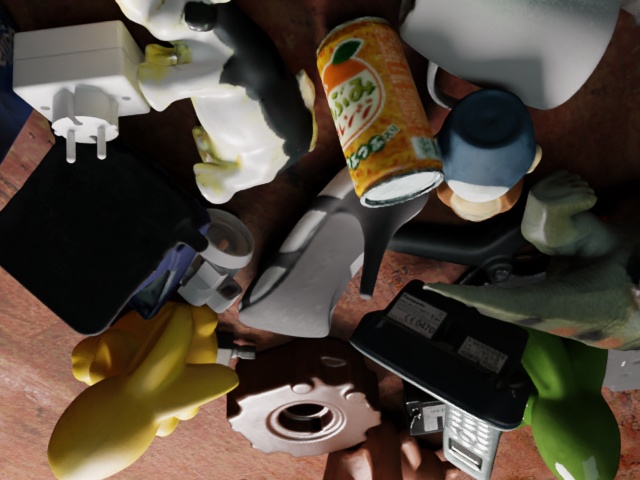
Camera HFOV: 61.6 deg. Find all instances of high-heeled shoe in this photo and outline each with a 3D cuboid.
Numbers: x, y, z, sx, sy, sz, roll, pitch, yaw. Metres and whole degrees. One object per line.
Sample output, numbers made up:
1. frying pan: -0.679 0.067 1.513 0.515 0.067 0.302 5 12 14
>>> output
1. high-heeled shoe: -0.001 -0.001 0.454 0.086 0.145 0.249 23 155 -25

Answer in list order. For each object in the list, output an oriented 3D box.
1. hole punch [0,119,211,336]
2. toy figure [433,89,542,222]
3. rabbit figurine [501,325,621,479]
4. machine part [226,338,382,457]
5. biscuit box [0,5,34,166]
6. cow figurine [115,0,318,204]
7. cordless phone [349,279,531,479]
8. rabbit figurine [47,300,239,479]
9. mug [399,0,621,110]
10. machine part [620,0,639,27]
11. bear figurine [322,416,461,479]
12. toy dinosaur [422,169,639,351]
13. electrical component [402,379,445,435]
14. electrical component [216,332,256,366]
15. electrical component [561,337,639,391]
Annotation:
1. hole punch: -0.147 -0.007 0.388 0.142 0.092 0.116 40 92 10
2. toy figure: 0.110 -0.048 0.371 0.058 0.064 0.154 -49 160 -4
3. rabbit figurine: 0.215 0.141 0.494 0.121 0.170 0.159 1 107 -12
4. machine part: -0.017 0.184 0.606 0.179 0.056 0.179 -2 133 -2
5. biscuit box: -0.206 -0.055 0.274 0.063 0.203 0.059 -10 133 2
6. cow figurine: -0.060 -0.108 0.330 0.098 0.068 0.167 -18 134 4
7. cordless phone: 0.106 0.139 0.483 0.147 0.089 0.184 25 143 31
8. rabbit figurine: -0.146 0.129 0.453 0.162 0.173 0.121 -29 100 20
9. mug: 0.100 -0.127 0.328 0.107 0.081 0.109 17 147 -10
10. machine part: 0.239 -0.157 0.316 0.139 0.039 0.084 -6 173 -11
11. bear figurine: 0.095 0.308 0.682 0.120 0.132 0.195 -26 123 26
12. toy dinosaur: 0.263 0.022 0.405 0.405 0.131 0.191 -16 126 -4
13. electrical component: 0.136 0.199 0.638 0.075 0.048 0.119 -7 131 2
14. electrical component: -0.116 0.123 0.564 0.094 0.021 0.063 7 131 -12
15. electrical component: 0.320 0.105 0.562 0.134 0.058 0.114 -6 134 0
